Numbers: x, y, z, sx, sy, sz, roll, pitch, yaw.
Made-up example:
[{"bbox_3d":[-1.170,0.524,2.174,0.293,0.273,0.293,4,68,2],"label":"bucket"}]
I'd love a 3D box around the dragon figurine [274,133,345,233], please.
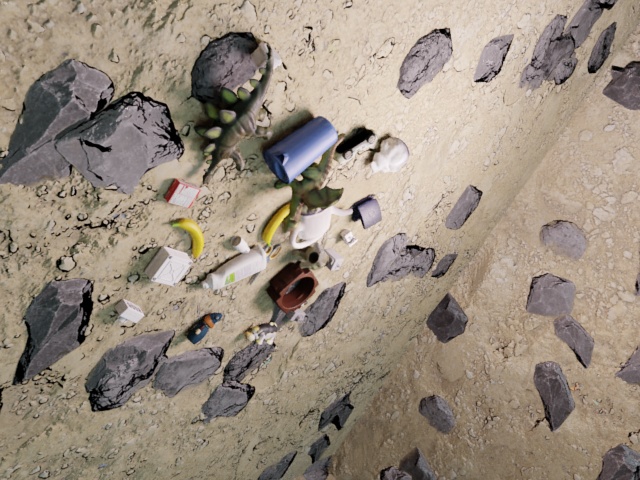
[{"bbox_3d":[-0.002,-0.191,1.800,0.410,0.247,0.120,-46,141,-1],"label":"dragon figurine"}]

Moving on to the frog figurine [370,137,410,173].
[{"bbox_3d":[0.276,-0.339,2.082,0.160,0.123,0.136,-23,106,-20],"label":"frog figurine"}]

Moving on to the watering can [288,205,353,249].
[{"bbox_3d":[0.006,-0.102,2.021,0.352,0.105,0.219,-35,144,-31],"label":"watering can"}]
